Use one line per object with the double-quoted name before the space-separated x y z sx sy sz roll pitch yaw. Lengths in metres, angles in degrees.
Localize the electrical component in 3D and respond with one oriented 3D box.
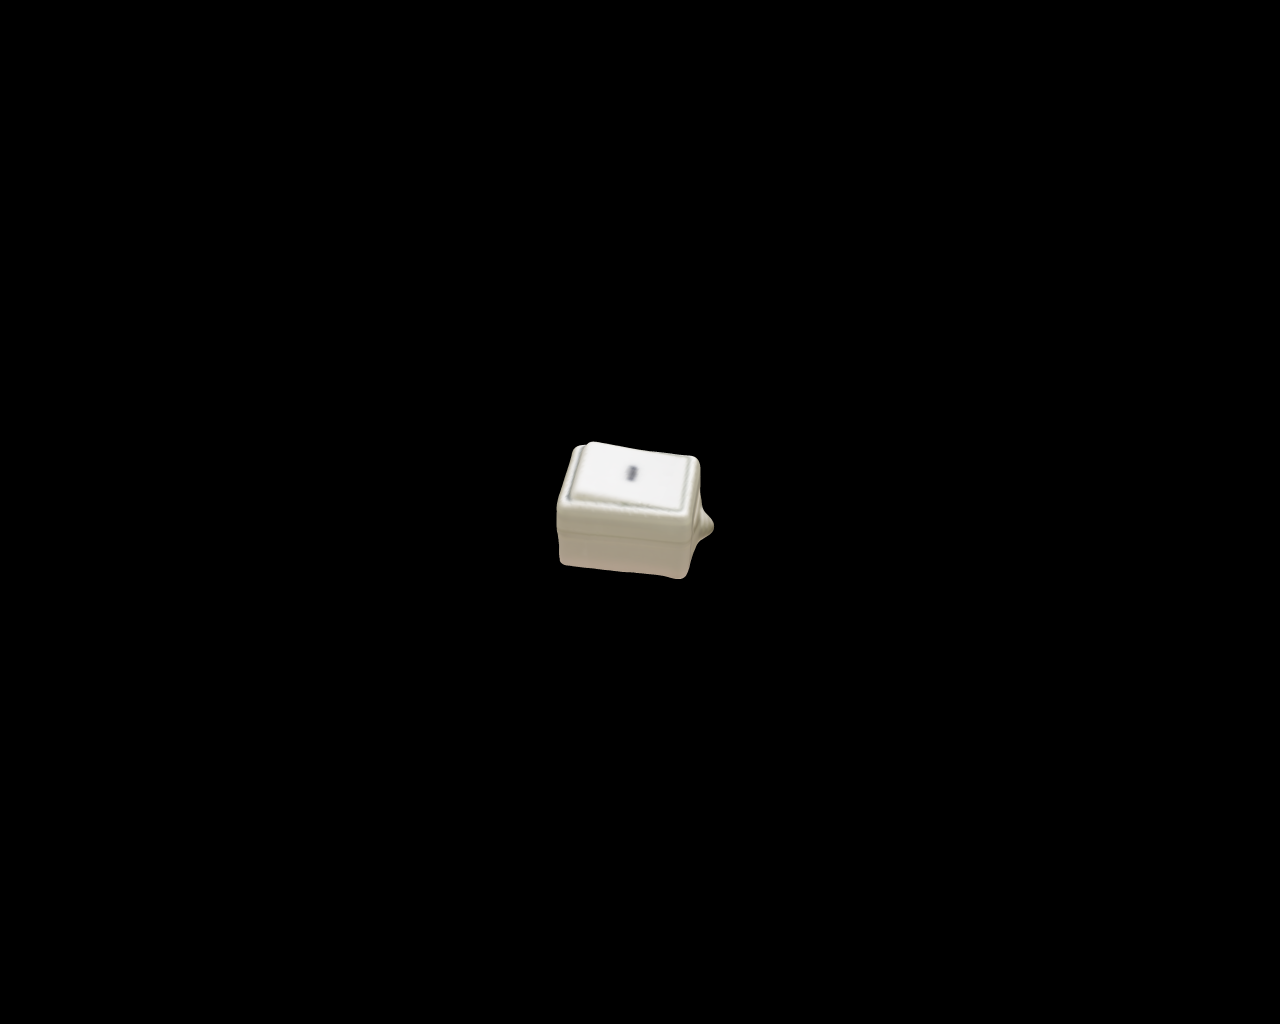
"electrical component" 0.001 -0.003 0.650 0.096 0.061 0.062 6 43 7
